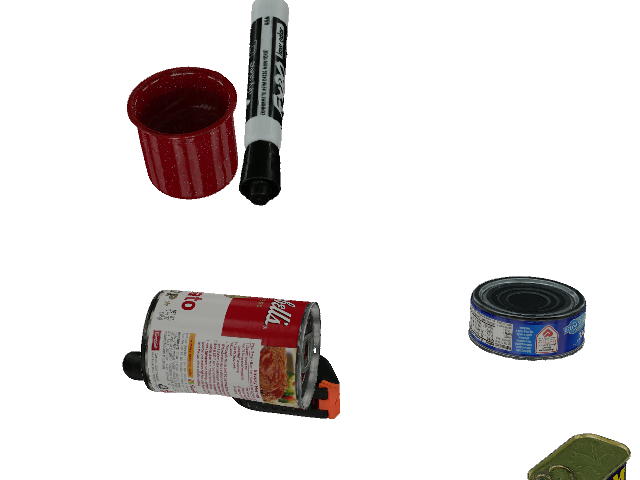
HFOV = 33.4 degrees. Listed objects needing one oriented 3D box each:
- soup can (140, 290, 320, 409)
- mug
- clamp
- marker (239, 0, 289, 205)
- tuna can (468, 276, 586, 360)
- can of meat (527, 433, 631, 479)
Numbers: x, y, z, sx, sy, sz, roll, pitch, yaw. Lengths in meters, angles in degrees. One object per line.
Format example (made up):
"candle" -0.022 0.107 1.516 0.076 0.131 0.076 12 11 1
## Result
"soup can" -0.055 0.069 0.679 0.102 0.068 0.068 5 1 10
"mug" -0.111 -0.099 0.932 0.093 0.117 0.081 12 -41 14
"clamp" -0.052 0.112 0.958 0.210 0.036 0.164 11 21 40
"marker" -0.026 -0.068 0.507 0.020 0.121 0.020 1 -34 0
"tuna can" 0.154 0.056 0.794 0.086 0.034 0.086 0 19 0
"can of meat" 0.227 0.231 0.936 0.058 0.084 0.101 14 27 41
